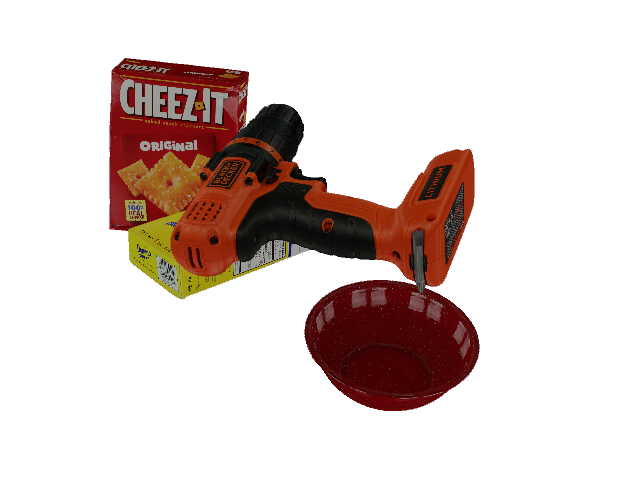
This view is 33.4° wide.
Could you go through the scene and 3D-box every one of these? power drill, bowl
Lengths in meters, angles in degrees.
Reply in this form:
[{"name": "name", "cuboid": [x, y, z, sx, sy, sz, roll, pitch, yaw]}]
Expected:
[{"name": "power drill", "cuboid": [0.009, -0.035, 0.747, 0.188, 0.057, 0.184, 6, 41, 19]}, {"name": "bowl", "cuboid": [0.064, 0.107, 0.997, 0.162, 0.055, 0.162, 3, 37, -2]}]

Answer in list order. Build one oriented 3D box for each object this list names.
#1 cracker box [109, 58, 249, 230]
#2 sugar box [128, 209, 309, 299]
[{"name": "cracker box", "cuboid": [-0.182, -0.112, 1.357, 0.164, 0.214, 0.072, 7, 23, 3]}, {"name": "sugar box", "cuboid": [-0.094, -0.004, 1.073, 0.175, 0.048, 0.093, -24, 39, -34]}]
